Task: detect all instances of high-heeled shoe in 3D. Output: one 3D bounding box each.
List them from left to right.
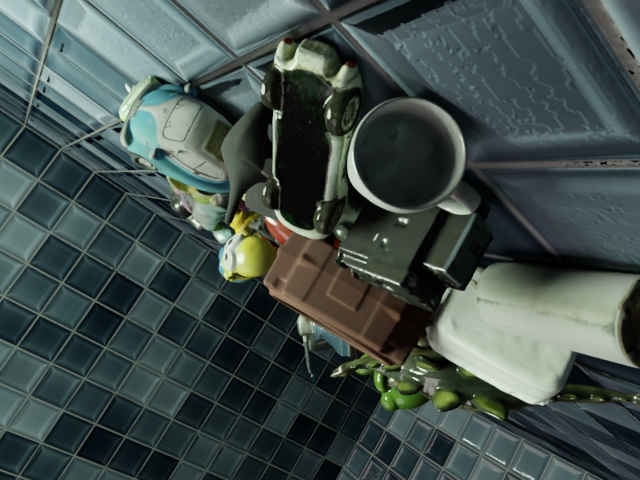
[{"bbox_3d":[-0.044,-0.090,0.679,0.086,0.145,0.248,26,-164,20],"label":"high-heeled shoe"}]

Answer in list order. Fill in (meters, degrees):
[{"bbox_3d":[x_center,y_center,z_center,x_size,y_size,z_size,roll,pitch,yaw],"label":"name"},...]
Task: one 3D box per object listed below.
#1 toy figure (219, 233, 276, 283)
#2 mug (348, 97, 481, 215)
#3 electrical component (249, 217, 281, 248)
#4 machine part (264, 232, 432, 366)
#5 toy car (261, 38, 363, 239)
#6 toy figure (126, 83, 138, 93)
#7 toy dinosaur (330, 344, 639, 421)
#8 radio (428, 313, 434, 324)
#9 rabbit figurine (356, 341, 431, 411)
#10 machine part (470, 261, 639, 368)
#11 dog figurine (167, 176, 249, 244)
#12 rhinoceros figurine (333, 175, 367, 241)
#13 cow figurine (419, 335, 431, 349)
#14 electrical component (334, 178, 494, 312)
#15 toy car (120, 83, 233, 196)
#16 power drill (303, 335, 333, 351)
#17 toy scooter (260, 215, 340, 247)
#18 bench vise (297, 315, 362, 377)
[{"bbox_3d":[-0.134,0.035,0.962,0.089,0.082,0.180,-8,170,-16],"label":"toy figure"},{"bbox_3d":[0.072,-0.056,0.427,0.109,0.080,0.107,26,180,-5],"label":"mug"},{"bbox_3d":[-0.055,-0.017,0.926,0.119,0.075,0.048,41,166,-23],"label":"electrical component"},{"bbox_3d":[0.033,0.081,0.696,0.201,0.087,0.201,29,172,7],"label":"machine part"},{"bbox_3d":[-0.008,-0.078,0.465,0.074,0.056,0.201,25,141,16],"label":"toy car"},{"bbox_3d":[-0.242,-0.174,0.797,0.064,0.058,0.154,-9,161,4],"label":"toy figure"},{"bbox_3d":[0.246,0.216,0.823,0.472,0.105,0.198,-1,177,11],"label":"toy dinosaur"},{"bbox_3d":[0.158,0.078,0.769,0.229,0.073,0.131,36,168,-21],"label":"radio"},{"bbox_3d":[0.144,0.221,1.006,0.121,0.159,0.170,23,129,55],"label":"rabbit figurine"},{"bbox_3d":[0.230,0.063,0.502,0.079,0.079,0.243,36,167,-21],"label":"machine part"},{"bbox_3d":[-0.207,-0.097,0.919,0.192,0.108,0.219,30,165,21],"label":"dog figurine"},{"bbox_3d":[0.040,-0.025,0.612,0.190,0.073,0.112,38,175,-13],"label":"rhinoceros figurine"},{"bbox_3d":[0.242,0.205,1.077,0.127,0.085,0.195,39,166,-6],"label":"cow figurine"},{"bbox_3d":[0.089,-0.003,0.492,0.058,0.115,0.134,34,169,-35],"label":"electrical component"},{"bbox_3d":[-0.150,-0.118,0.656,0.161,0.109,0.103,34,164,-33],"label":"toy car"},{"bbox_3d":[0.049,0.141,1.091,0.207,0.232,0.085,-149,48,-68],"label":"power drill"},{"bbox_3d":[-0.002,-0.003,0.846,0.135,0.075,0.183,21,169,45],"label":"toy scooter"},{"bbox_3d":[0.054,0.112,0.958,0.241,0.224,0.128,-125,17,-63],"label":"bench vise"}]
